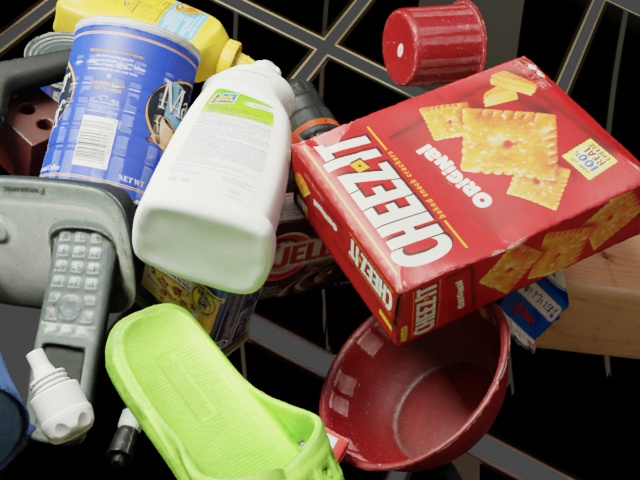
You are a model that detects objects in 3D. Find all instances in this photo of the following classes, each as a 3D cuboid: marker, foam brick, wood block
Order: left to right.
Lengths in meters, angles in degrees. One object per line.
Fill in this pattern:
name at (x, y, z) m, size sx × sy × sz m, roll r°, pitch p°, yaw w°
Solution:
foam brick at (-0.248, -0.092, 0.896) m, size 0.078 × 0.051 × 0.052 m, roll 39°, pitch 46°, yaw 17°
marker at (-0.129, 0.112, 0.767) m, size 0.020 × 0.020 × 0.121 m, roll 17°, pitch 44°, yaw -5°
wood block at (0.277, 0.044, 0.945) m, size 0.206 × 0.090 × 0.091 m, roll 8°, pitch 46°, yaw -15°

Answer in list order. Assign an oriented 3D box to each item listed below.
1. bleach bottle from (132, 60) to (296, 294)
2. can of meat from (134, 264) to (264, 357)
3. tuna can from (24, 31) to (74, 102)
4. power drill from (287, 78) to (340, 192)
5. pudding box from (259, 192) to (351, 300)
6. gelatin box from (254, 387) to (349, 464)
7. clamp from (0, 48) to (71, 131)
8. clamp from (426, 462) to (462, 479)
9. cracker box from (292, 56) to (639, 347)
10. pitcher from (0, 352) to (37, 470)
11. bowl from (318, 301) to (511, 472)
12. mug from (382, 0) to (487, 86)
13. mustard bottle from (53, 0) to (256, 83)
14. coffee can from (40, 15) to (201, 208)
bleach bottle at (-0.061, -0.067, 0.818) m, size 0.102 × 0.068 × 0.250 m, roll 17°, pitch 37°, yaw 0°
can of meat at (-0.093, 0.028, 0.816) m, size 0.102 × 0.084 × 0.057 m, roll 38°, pitch 45°, yaw 17°
tuna can at (-0.228, -0.152, 0.976) m, size 0.086 × 0.034 × 0.086 m, roll 11°, pitch 44°, yaw -12°
power drill at (-0.058, -0.079, 0.955) m, size 0.187 × 0.057 × 0.184 m, roll -4°, pitch 49°, yaw -25°
pudding box at (-0.006, 0.001, 0.873) m, size 0.113 × 0.090 × 0.039 m, roll -10°, pitch 51°, yaw -30°
gelatin box at (-0.036, 0.151, 0.738) m, size 0.089 × 0.030 × 0.073 m, roll 28°, pitch 71°, yaw 8°
clamp at (-0.289, -0.137, 0.855) m, size 0.164 × 0.036 × 0.209 m, roll 32°, pitch 50°, yaw 3°
clamp at (0.113, 0.224, 0.740) m, size 0.171 × 0.039 × 0.120 m, roll 32°, pitch 47°, yaw 12°
cracker box at (0.108, -0.038, 0.789) m, size 0.213 × 0.072 × 0.164 m, roll -22°, pitch 52°, yaw -17°
pitcher at (-0.293, 0.046, 0.684) m, size 0.145 × 0.149 × 0.243 m, roll -24°, pitch 54°, yaw -13°
bowl at (0.079, 0.111, 0.785) m, size 0.055 × 0.162 × 0.162 m, roll 48°, pitch 32°, yaw -33°
mug at (0.114, -0.209, 1.141) m, size 0.081 × 0.093 × 0.117 m, roll -8°, pitch 20°, yaw -22°
mustard bottle at (-0.152, -0.200, 1.035) m, size 0.191 × 0.058 × 0.096 m, roll 21°, pitch 36°, yaw 0°
coffee can at (-0.159, -0.093, 0.849) m, size 0.102 × 0.103 × 0.140 m, roll 13°, pitch 79°, yaw -10°
